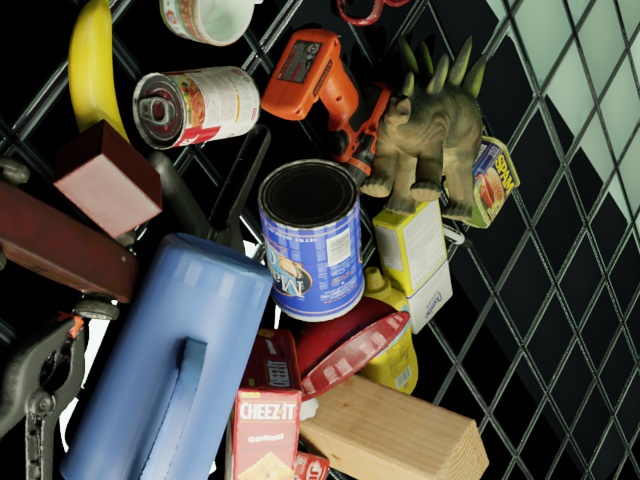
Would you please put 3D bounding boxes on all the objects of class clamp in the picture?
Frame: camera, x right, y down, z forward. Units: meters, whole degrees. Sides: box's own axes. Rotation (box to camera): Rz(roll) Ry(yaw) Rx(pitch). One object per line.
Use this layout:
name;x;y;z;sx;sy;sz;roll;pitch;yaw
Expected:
clamp;-0.114;-0.007;1.041;0.164;0.036;0.210;-12;114;-53
clamp;-0.247;0.149;0.929;0.171;0.039;0.120;-60;145;-19

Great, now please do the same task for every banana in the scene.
banana;-0.181;-0.117;0.911;0.069;0.037;0.198;-28;125;-44

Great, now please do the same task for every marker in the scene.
marker;0.174;-0.009;1.434;0.121;0.020;0.020;23;85;-54

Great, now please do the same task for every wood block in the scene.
wood block;0.080;0.235;1.248;0.090;0.206;0.091;-51;138;-27

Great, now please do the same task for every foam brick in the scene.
foam brick;-0.176;-0.051;0.890;0.078;0.051;0.053;47;21;-36

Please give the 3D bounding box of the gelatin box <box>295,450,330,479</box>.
gelatin box;-0.029;0.292;1.249;0.073;0.030;0.089;30;77;-54

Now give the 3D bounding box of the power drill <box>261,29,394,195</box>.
power drill;0.009;-0.121;1.145;0.187;0.057;0.184;45;64;-53

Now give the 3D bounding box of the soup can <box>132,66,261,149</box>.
soup can;-0.111;-0.123;0.975;0.102;0.069;0.068;-17;117;-49

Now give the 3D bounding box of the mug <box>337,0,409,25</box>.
mug;0.049;-0.282;1.110;0.093;0.082;0.117;1;103;-53

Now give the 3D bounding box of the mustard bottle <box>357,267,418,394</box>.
mustard bottle;0.076;0.116;1.322;0.096;0.058;0.191;-39;132;-38

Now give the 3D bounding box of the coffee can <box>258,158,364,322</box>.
coffee can;-0.007;0.001;1.108;0.102;0.103;0.140;-46;148;-32

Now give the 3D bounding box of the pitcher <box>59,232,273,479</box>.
pitcher;-0.130;0.123;0.958;0.144;0.149;0.243;16;97;-56

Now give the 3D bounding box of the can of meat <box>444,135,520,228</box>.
can of meat;0.215;-0.077;1.432;0.084;0.058;0.102;-54;139;-20

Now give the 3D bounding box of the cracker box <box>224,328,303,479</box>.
cracker box;-0.060;0.217;1.097;0.072;0.164;0.214;2;107;-7

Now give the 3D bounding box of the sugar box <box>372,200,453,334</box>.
sugar box;0.119;0.024;1.355;0.093;0.048;0.176;-42;137;-35

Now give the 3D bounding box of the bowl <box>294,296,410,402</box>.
bowl;0.020;0.111;1.187;0.162;0.055;0.162;-34;162;-13
